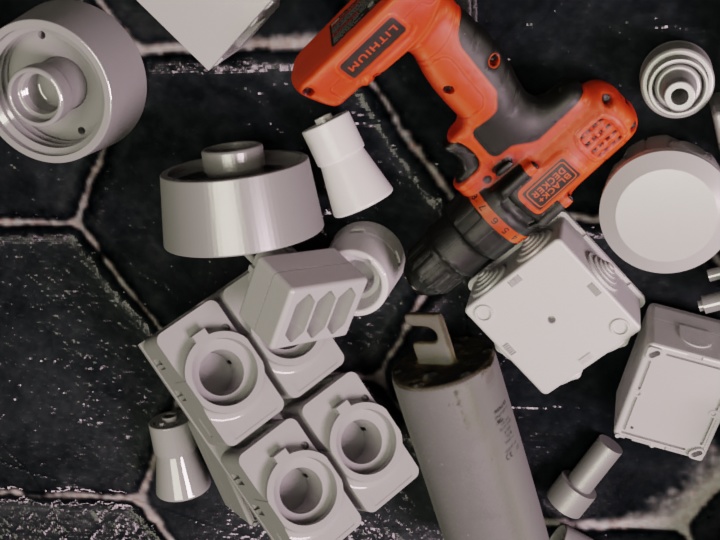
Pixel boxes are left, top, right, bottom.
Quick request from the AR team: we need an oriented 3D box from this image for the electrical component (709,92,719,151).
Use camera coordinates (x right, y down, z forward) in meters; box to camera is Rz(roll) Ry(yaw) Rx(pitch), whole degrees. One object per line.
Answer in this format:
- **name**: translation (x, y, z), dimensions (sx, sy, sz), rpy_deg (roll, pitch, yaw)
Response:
- **electrical component**: translation (0.253, -0.073, 0.650), dimensions (0.066, 0.047, 0.076), rpy_deg (-12, 110, 19)

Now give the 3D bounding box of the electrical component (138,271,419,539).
- **electrical component**: translation (-0.054, 0.097, 0.752), dimensions (0.186, 0.105, 0.060), rpy_deg (57, 157, -6)

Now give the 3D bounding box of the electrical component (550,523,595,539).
- **electrical component**: translation (0.170, 0.242, 0.815), dimensions (0.077, 0.043, 0.079), rpy_deg (29, 118, 0)

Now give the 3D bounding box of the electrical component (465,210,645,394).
- **electrical component**: translation (0.130, 0.024, 0.724), dimensions (0.100, 0.048, 0.099), rpy_deg (-40, 99, 26)

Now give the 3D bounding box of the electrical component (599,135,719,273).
- **electrical component**: translation (0.192, -0.043, 0.677), dimensions (0.080, 0.051, 0.080), rpy_deg (6, 115, 12)

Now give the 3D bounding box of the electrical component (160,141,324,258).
- **electrical component**: translation (-0.081, -0.052, 0.713), dimensions (0.108, 0.108, 0.060), rpy_deg (-2, 107, 15)

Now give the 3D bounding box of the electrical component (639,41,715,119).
- **electrical component**: translation (0.189, -0.111, 0.641), dimensions (0.043, 0.062, 0.043), rpy_deg (5, 114, 12)

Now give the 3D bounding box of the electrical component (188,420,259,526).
- **electrical component**: translation (-0.081, 0.143, 0.816), dimensions (0.061, 0.062, 0.096), rpy_deg (16, 131, 58)

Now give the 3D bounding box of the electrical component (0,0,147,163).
- **electrical component**: translation (-0.208, -0.125, 0.735), dimensions (0.108, 0.060, 0.108), rpy_deg (5, 115, 12)

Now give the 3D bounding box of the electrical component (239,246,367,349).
- **electrical component**: translation (-0.048, 0.007, 0.704), dimensions (0.077, 0.066, 0.047), rpy_deg (43, 125, 34)

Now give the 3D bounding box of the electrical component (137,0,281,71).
- **electrical component**: translation (-0.069, -0.211, 0.660), dimensions (0.089, 0.061, 0.150), rpy_deg (44, 116, -8)

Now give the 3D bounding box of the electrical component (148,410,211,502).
- **electrical component**: translation (-0.145, 0.145, 0.853), dimensions (0.044, 0.044, 0.065), rpy_deg (-3, 108, 15)

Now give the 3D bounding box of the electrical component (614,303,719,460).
- **electrical component**: translation (0.211, 0.078, 0.725), dimensions (0.062, 0.061, 0.096), rpy_deg (15, 124, 7)

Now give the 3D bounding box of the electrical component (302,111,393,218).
- **electrical component**: translation (-0.011, -0.073, 0.721), dimensions (0.044, 0.044, 0.065), rpy_deg (-21, 102, 22)

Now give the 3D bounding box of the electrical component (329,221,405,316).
- **electrical component**: translation (0.000, 0.000, 0.747), dimensions (0.055, 0.047, 0.055), rpy_deg (5, 115, 12)
